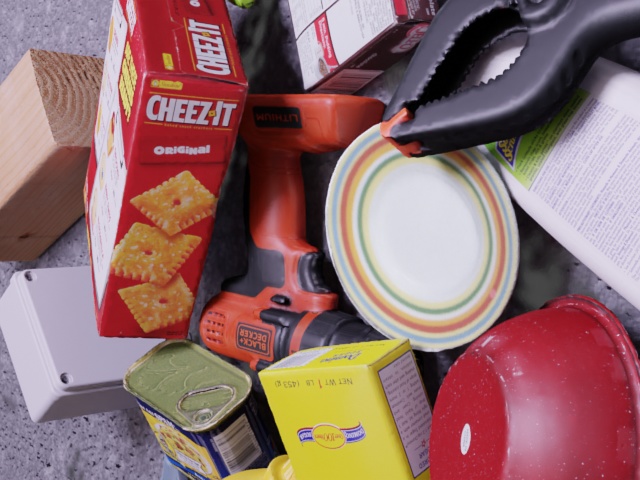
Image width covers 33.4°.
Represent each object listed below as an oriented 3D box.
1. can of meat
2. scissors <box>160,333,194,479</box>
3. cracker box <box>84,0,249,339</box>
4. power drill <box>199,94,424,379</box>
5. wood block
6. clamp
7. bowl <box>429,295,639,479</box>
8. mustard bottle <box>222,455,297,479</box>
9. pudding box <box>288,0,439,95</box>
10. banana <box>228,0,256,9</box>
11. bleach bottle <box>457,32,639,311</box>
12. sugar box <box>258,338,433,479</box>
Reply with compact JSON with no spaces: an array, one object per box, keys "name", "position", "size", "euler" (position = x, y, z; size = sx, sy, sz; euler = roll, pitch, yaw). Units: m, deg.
[{"name":"can of meat","position":[-0.080,0.127,0.742],"size":[0.102,0.057,0.084],"euler":[22,141,44]},{"name":"scissors","position":[-0.101,0.181,0.818],"size":[0.096,0.016,0.202],"euler":[33,114,39]},{"name":"cracker box","position":[-0.110,-0.063,0.725],"size":[0.164,0.072,0.214],"euler":[-108,29,-46]},{"name":"power drill","position":[-0.005,0.001,0.686],"size":[0.185,0.057,0.188],"euler":[9,96,42]},{"name":"wood block","position":[-0.244,-0.065,0.910],"size":[0.206,0.090,0.090],"euler":[-36,66,40]},{"name":"clamp","position":[0.120,-0.107,0.511],"size":[0.210,0.036,0.165],"euler":[-44,47,11]},{"name":"bowl","position":[0.097,0.104,0.534],"size":[0.162,0.055,0.162],"euler":[-171,90,-74]},{"name":"mustard bottle","position":[-0.044,0.208,0.706],"size":[0.096,0.058,0.192],"euler":[27,119,-1]},{"name":"pudding box","position":[0.023,-0.149,0.654],"size":[0.114,0.039,0.090],"euler":[-27,70,56]},{"name":"banana","position":[-0.061,-0.245,0.747],"size":[0.070,0.037,0.198],"euler":[154,110,-67]},{"name":"bleach bottle","position":[0.141,-0.048,0.533],"size":[0.251,0.067,0.103],"euler":[48,116,38]},{"name":"sugar box","position":[0.034,0.148,0.620],"size":[0.094,0.048,0.176],"euler":[-12,99,46]}]
